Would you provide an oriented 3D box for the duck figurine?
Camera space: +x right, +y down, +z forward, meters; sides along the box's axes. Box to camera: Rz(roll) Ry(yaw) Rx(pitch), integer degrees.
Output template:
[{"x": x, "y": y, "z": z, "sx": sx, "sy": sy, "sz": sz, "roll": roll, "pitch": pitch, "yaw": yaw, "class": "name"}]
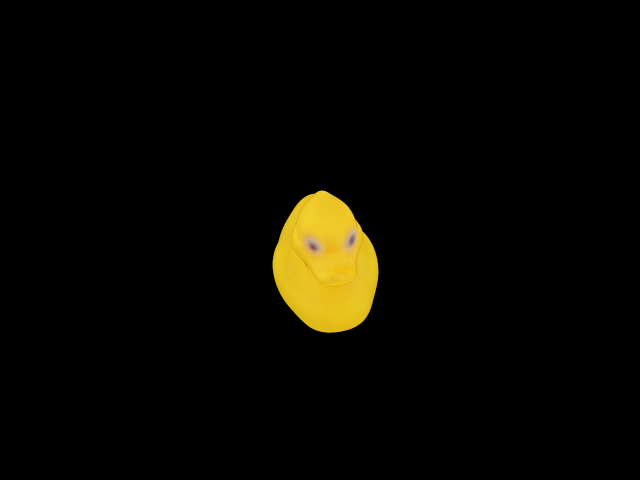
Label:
[{"x": 0.004, "y": 0.001, "z": 0.400, "sx": 0.077, "sy": 0.086, "sz": 0.104, "roll": -9, "pitch": 54, "yaw": -7, "class": "duck figurine"}]
